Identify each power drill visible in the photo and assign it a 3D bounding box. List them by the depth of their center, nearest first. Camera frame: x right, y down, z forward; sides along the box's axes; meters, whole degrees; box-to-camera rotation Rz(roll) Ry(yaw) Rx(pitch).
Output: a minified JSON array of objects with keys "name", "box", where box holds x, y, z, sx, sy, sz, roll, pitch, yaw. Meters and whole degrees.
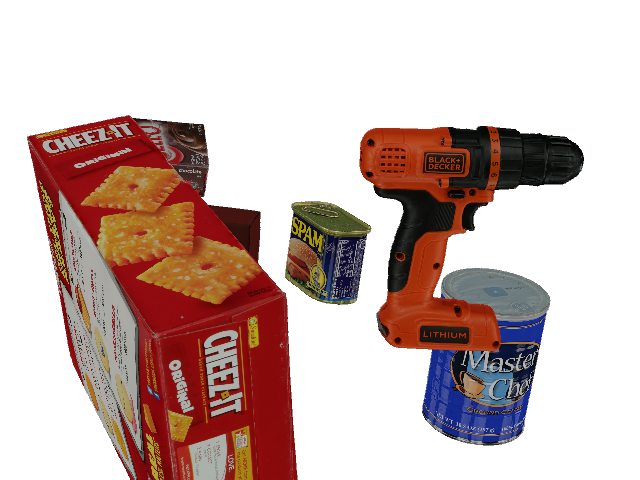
[{"name":"power drill","box":[0.121,-0.003,0.892,0.184,0.188,0.057,2,14,-1]}]

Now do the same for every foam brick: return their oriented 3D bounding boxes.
[{"name":"foam brick","box":[-0.077,0.016,0.825,0.053,0.078,0.051,5,14,6]}]

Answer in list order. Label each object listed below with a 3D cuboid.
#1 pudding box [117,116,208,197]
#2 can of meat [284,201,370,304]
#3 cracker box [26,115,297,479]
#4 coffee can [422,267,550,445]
[{"name":"pudding box","box":[-0.159,-0.084,1.058,0.090,0.039,0.113,5,25,-11]},{"name":"can of meat","box":[0.005,0.013,1.143,0.057,0.084,0.102,-3,21,-30]},{"name":"cracker box","box":[-0.087,0.049,0.576,0.072,0.164,0.214,-16,35,-21]},{"name":"coffee can","box":[0.158,0.111,1.032,0.103,0.140,0.103,5,23,-2]}]
